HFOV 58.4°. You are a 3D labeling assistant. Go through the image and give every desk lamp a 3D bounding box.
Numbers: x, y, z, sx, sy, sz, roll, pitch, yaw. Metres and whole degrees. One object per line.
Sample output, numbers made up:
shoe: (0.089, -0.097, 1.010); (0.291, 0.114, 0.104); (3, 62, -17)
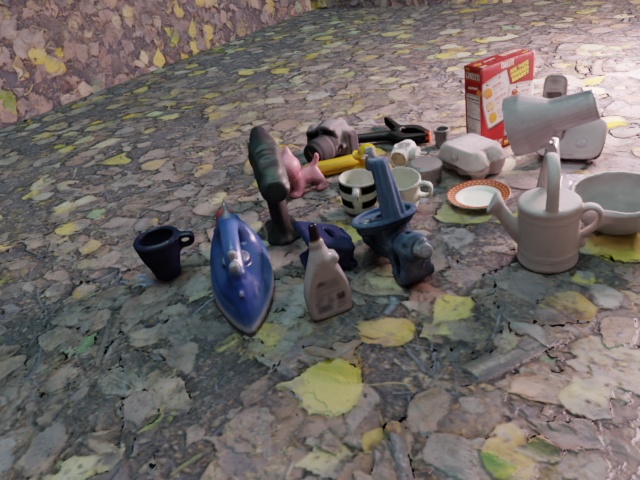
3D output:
desk lamp: (0.465, -0.190, 1.130); (0.202, 0.214, 0.118); (4, 34, 24)

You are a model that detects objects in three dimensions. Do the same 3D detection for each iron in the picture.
iron: (-0.148, 0.040, 1.022); (0.118, 0.142, 0.257); (-15, 31, -6)

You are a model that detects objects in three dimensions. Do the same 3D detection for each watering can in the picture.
watering can: (0.370, -0.049, 0.946); (0.173, 0.194, 0.101); (-12, 31, 0)

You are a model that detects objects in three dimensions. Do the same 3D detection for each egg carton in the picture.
egg carton: (0.346, -0.192, 1.315); (0.107, 0.069, 0.149); (-24, 33, -20)

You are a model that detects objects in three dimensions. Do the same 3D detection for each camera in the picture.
camera: (0.009, -0.260, 1.509); (0.142, 0.101, 0.137); (18, 41, 40)

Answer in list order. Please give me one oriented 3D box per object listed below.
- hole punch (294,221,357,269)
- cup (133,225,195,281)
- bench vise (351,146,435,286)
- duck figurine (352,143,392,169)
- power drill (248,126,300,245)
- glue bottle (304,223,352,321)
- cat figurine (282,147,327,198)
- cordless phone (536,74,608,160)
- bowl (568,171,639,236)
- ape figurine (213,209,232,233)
hole punch: (0.010, 0.004, 1.079); (0.101, 0.091, 0.108); (-19, 31, -12)
cup: (-0.298, 0.029, 1.135); (0.117, 0.095, 0.091); (-12, 31, -1)
bench vise: (0.136, -0.048, 0.996); (0.122, 0.220, 0.206); (-32, 36, -30)
duck figurine: (0.121, -0.188, 1.366); (0.104, 0.086, 0.078); (11, 37, 33)
power drill: (-0.098, -0.107, 1.184); (0.075, 0.209, 0.229); (-15, 31, -6)
glue bottle: (0.004, 0.048, 0.926); (0.078, 0.173, 0.037); (-18, 31, -11)
cat figurine: (-0.055, -0.167, 1.357); (0.128, 0.118, 0.067); (-20, 32, -15)
cordless phone: (0.555, -0.272, 1.265); (0.147, 0.185, 0.094); (9, 36, 30)
bowl: (0.531, -0.056, 1.023); (0.167, 0.075, 0.167); (-8, 31, 5)
ape figurine: (-0.190, -0.024, 1.190); (0.077, 0.092, 0.076); (6, 35, 26)
